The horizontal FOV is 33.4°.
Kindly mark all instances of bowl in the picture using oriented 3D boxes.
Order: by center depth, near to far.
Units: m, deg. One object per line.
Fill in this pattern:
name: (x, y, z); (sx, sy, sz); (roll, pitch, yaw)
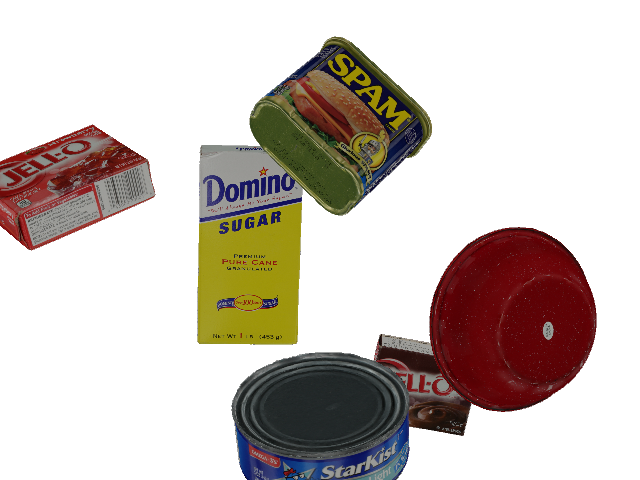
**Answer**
bowl: (0.175, 0.071, 0.898); (0.161, 0.162, 0.055); (0, 5, -21)

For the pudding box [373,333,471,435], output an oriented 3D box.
pudding box: (0.110, 0.156, 1.158); (0.113, 0.090, 0.039); (9, 22, -1)

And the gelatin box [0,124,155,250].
gelatin box: (-0.158, -0.035, 0.652); (0.089, 0.030, 0.073); (-26, 36, -28)

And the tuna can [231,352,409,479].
tuna can: (0.001, 0.091, 0.519); (0.086, 0.034, 0.086); (-3, 26, 1)

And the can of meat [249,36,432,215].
can of meat: (0.012, -0.079, 0.745); (0.083, 0.102, 0.058); (-43, -5, -32)

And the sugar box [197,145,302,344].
sugar box: (-0.064, 0.004, 0.960); (0.093, 0.176, 0.048); (0, 14, -6)
